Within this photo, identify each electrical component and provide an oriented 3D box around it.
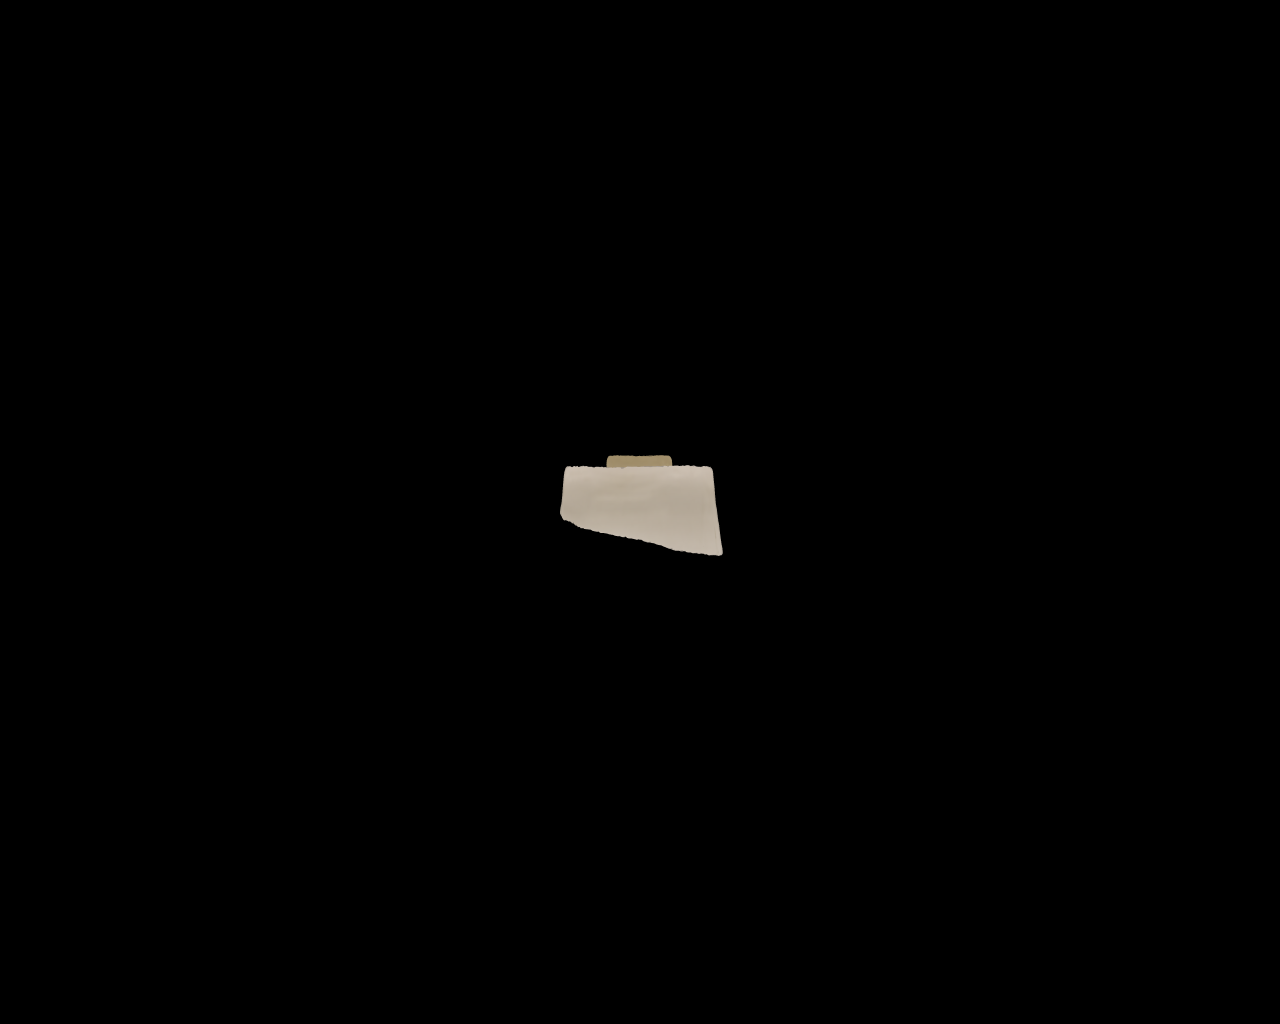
[{"bbox_3d":[0.001,-0.003,0.650,0.099,0.064,0.099,0,0,0],"label":"electrical component"}]
